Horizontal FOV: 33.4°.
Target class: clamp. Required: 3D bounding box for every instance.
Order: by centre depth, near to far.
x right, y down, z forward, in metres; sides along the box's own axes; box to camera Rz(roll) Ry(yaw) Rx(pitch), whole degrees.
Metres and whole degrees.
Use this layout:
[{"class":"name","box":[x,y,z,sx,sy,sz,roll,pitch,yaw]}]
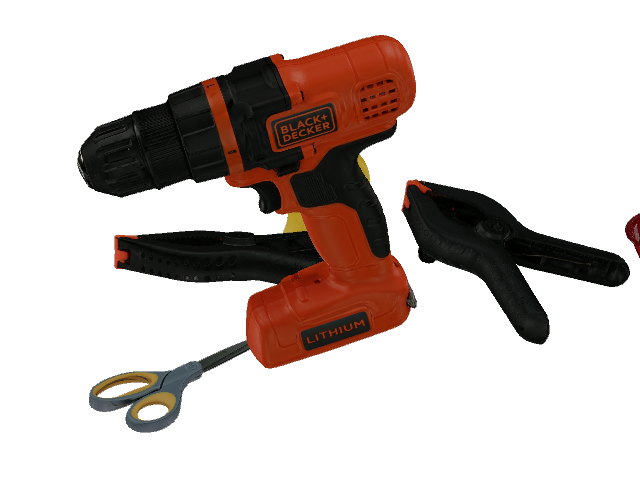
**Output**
[{"class":"clamp","box":[0.136,0.004,0.774,0.120,0.039,0.172,-14,44,-38]},{"class":"clamp","box":[-0.059,0.015,0.854,0.210,0.036,0.164,1,12,-9]}]

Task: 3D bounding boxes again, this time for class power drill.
[{"class":"power drill","box":[-0.026,-0.013,0.608,0.184,0.187,0.057,-17,41,-4]}]

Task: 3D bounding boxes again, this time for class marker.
[{"class":"marker","box":[0.099,-0.004,0.981,0.020,0.020,0.121,0,16,6]}]

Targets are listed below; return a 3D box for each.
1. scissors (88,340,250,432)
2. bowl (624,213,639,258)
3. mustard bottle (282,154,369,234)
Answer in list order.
[{"class":"scissors","box":[-0.125,0.140,1.046,0.201,0.016,0.096,-12,32,-29]},{"class":"bowl","box":[0.397,0.015,1.101,0.162,0.055,0.162,-4,23,1]},{"class":"mustard bottle","box":[0.006,-0.051,1.192,0.096,0.192,0.058,0,18,-16]}]
